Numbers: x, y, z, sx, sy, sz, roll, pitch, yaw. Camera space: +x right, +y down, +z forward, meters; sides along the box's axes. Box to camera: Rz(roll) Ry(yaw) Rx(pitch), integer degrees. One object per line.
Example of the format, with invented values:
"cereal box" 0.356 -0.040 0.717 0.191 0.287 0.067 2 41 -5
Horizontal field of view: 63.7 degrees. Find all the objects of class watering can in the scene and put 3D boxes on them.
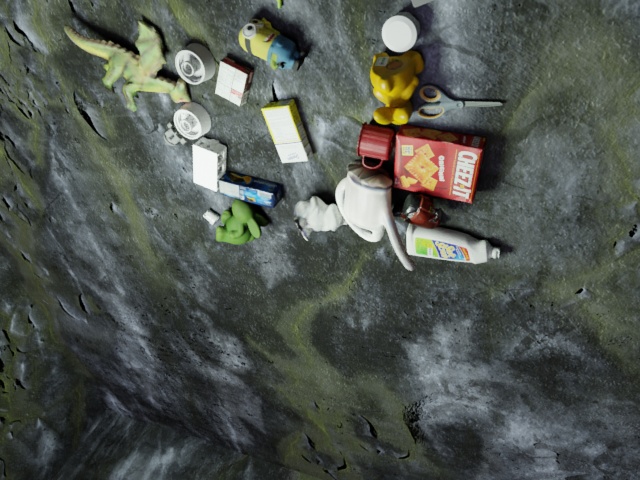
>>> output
"watering can" 0.153 -0.084 1.401 0.353 0.105 0.219 42 140 42

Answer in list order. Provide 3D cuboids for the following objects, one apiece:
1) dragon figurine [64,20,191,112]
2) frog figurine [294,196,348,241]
"dragon figurine" -0.553 -0.545 1.526 0.240 0.125 0.407 -38 104 25
"frog figurine" 0.005 -0.079 1.572 0.159 0.125 0.134 -24 128 2
